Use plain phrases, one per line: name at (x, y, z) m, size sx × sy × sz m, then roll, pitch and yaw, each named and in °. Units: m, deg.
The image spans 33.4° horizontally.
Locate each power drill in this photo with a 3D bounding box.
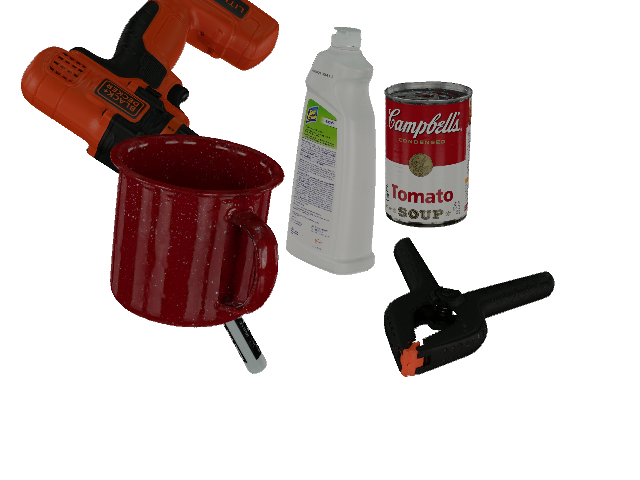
power drill at (-0.100, -0.116, 0.793) m, size 0.184 × 0.187 × 0.057 m, roll 34°, pitch -43°, yaw -6°

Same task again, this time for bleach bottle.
bleach bottle at (0.021, -0.097, 1.133) m, size 0.067 × 0.251 × 0.103 m, roll -12°, pitch 25°, yaw -43°

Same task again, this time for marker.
marker at (-0.076, 0.071, 0.932) m, size 0.020 × 0.121 × 0.020 m, roll -14°, pitch 40°, yaw 12°

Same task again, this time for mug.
mug at (-0.063, -0.001, 0.576) m, size 0.093 × 0.081 × 0.117 m, roll -12°, pitch 30°, yaw -43°

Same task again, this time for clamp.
clamp at (0.110, 0.060, 1.006) m, size 0.165 × 0.036 × 0.209 m, roll 17°, pitch 32°, yaw 26°

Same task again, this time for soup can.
soup can at (0.084, -0.069, 0.842) m, size 0.068 × 0.102 × 0.068 m, roll -1°, pitch 20°, yaw 0°
